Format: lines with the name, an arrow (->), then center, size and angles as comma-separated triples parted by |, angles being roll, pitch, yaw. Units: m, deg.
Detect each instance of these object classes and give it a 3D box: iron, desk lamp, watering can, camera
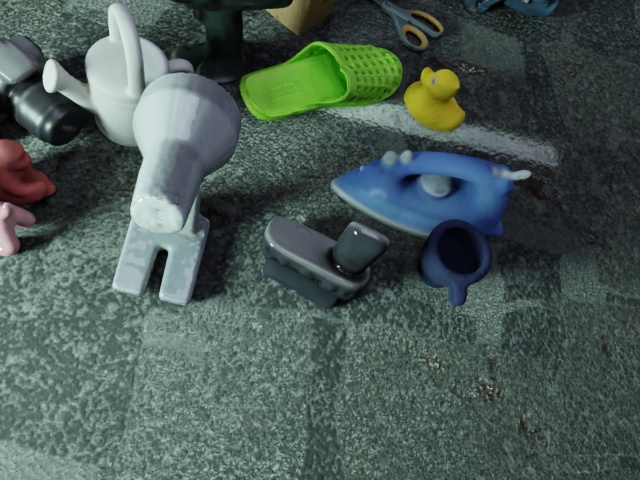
iron -> 0.155, -0.082, 0.802 | 0.258, 0.141, 0.118 | 9, 66, -11
desk lamp -> -0.168, -0.054, 0.664 | 0.118, 0.213, 0.203 | 12, 65, -9
watering can -> -0.247, -0.205, 0.718 | 0.173, 0.194, 0.101 | -37, 81, -25
camera -> -0.381, -0.177, 0.722 | 0.137, 0.100, 0.143 | 39, 64, 3

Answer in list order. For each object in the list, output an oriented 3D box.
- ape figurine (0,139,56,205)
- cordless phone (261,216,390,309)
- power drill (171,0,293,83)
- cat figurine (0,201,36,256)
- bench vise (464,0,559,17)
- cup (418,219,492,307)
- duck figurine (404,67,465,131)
ape figurine -> -0.369, -0.088, 0.693 | 0.076, 0.092, 0.078 | -11, 71, -19
cordless phone -> 0.006, 0.003, 0.703 | 0.147, 0.185, 0.094 | 25, 64, -3
power drill -> -0.153, -0.303, 0.776 | 0.230, 0.208, 0.075 | -16, 72, -20
cat figurine -> -0.406, -0.043, 0.650 | 0.128, 0.117, 0.067 | 16, 65, -8
bench vise -> 0.356, -0.474, 0.976 | 0.208, 0.219, 0.121 | -11, 71, -19
cup -> 0.174, 0.043, 0.780 | 0.092, 0.095, 0.118 | 8, 66, -11
duck figurine -> 0.191, -0.228, 0.904 | 0.104, 0.086, 0.078 | 41, 64, 5
